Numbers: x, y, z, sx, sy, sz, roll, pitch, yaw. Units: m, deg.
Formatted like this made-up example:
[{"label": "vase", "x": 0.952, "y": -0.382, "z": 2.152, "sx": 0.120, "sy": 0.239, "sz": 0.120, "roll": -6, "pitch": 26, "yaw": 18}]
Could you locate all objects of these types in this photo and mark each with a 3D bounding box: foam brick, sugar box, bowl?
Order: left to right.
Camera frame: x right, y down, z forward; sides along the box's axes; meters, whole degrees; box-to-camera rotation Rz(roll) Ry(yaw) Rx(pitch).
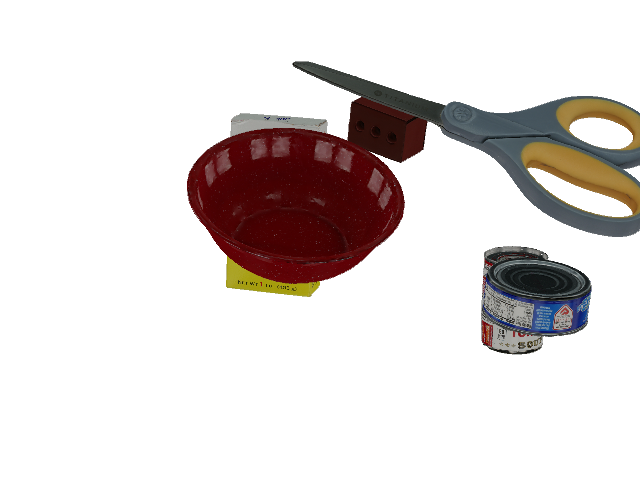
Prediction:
[{"label": "sugar box", "x": -0.045, "y": -0.036, "z": 1.076, "sx": 0.093, "sy": 0.176, "sz": 0.048, "roll": 5, "pitch": 16, "yaw": 12}, {"label": "bowl", "x": -0.020, "y": -0.018, "z": 0.802, "sx": 0.162, "sy": 0.055, "sz": 0.162, "roll": 4, "pitch": 39, "yaw": -4}, {"label": "foam brick", "x": 0.077, "y": -0.131, "z": 1.226, "sx": 0.078, "sy": 0.053, "sz": 0.051, "roll": 24, "pitch": 35, "yaw": 29}]

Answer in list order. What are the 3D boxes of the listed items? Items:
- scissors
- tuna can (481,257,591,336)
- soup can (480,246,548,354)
[{"label": "scissors", "x": 0.092, "y": -0.071, "z": 0.573, "sx": 0.202, "sy": 0.016, "sz": 0.096, "roll": 34, "pitch": 57, "yaw": 20}, {"label": "tuna can", "x": 0.176, "y": 0.045, "z": 0.867, "sx": 0.086, "sy": 0.034, "sz": 0.086, "roll": 2, "pitch": 21, "yaw": -1}, {"label": "soup can", "x": 0.209, "y": 0.064, "z": 1.155, "sx": 0.068, "sy": 0.102, "sz": 0.068, "roll": 0, "pitch": 16, "yaw": 0}]
